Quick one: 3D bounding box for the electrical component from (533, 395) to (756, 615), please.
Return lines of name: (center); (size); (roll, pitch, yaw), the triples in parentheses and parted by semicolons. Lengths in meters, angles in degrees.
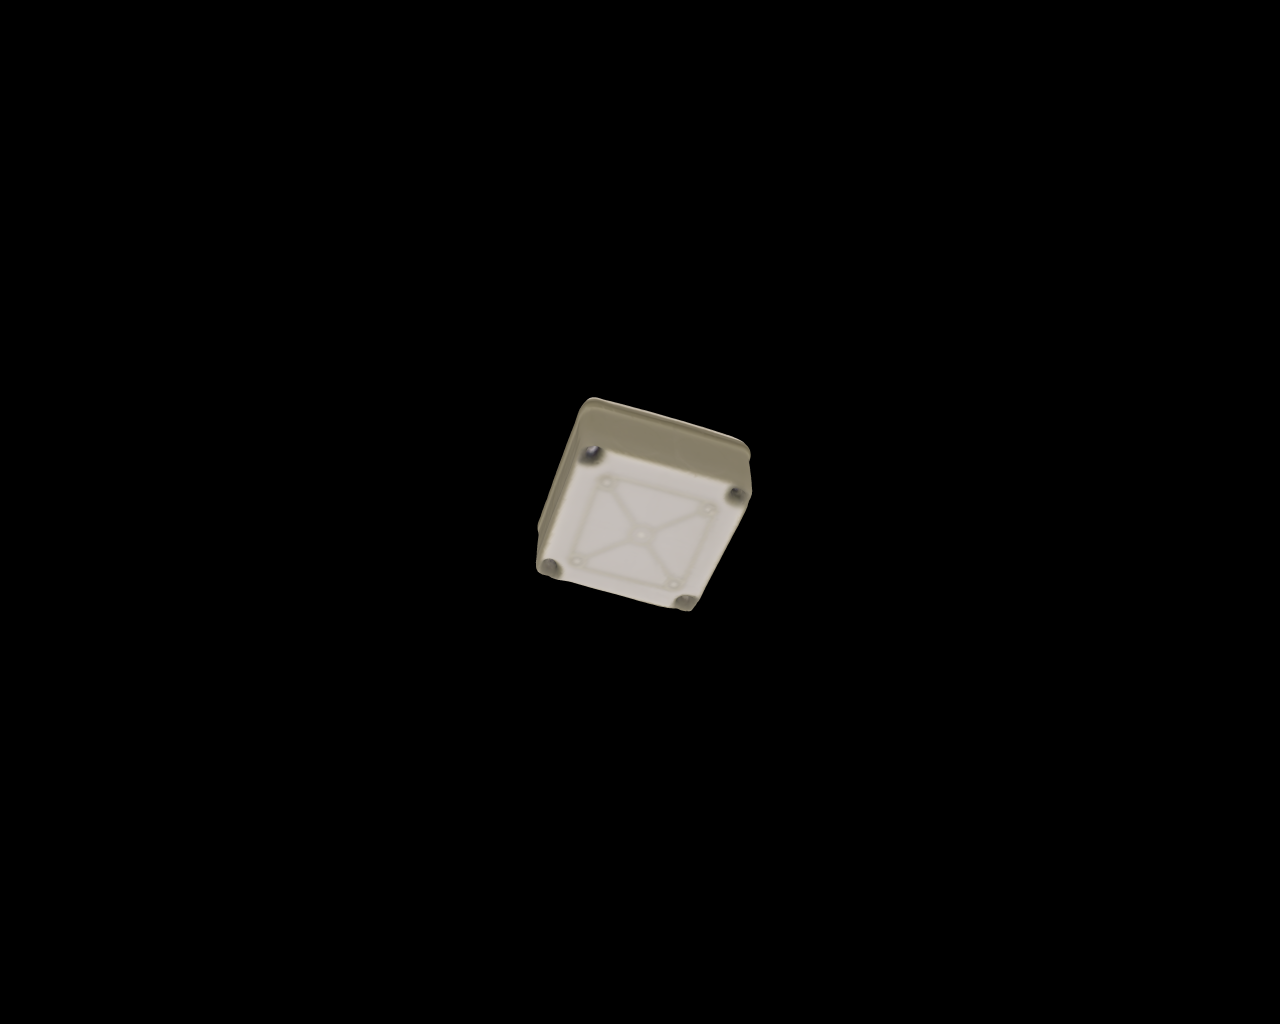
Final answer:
electrical component: (0.001, -0.003, 0.650); (0.109, 0.108, 0.056); (15, 36, -11)
